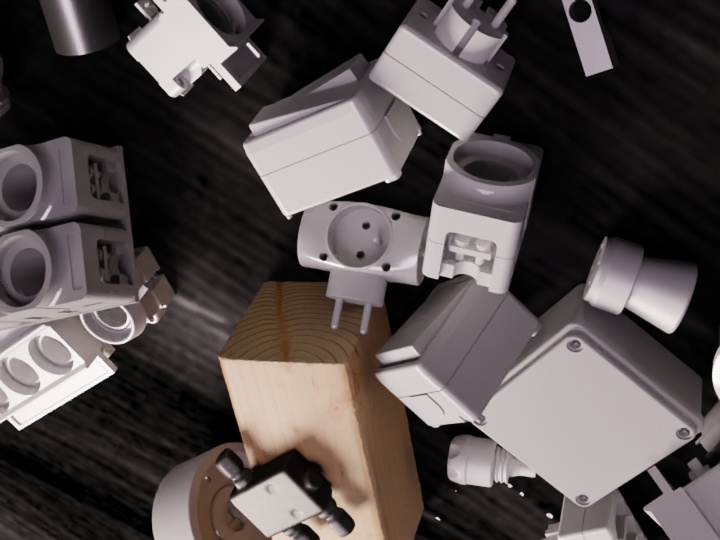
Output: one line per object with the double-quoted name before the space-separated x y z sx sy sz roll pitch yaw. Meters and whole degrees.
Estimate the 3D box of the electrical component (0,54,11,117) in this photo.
"electrical component" -0.264 -0.122 0.677 0.080 0.080 0.051 11 120 12

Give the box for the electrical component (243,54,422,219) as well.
"electrical component" -0.023 -0.079 0.634 0.096 0.061 0.061 -18 116 28

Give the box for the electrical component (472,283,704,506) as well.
"electrical component" 0.144 0.082 0.691 0.109 0.056 0.108 38 126 -9

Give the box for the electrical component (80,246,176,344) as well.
"electrical component" -0.165 0.019 0.753 0.048 0.055 0.066 -12 119 26

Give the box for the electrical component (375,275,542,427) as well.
"electrical component" 0.062 0.042 0.673 0.061 0.096 0.062 43 155 -12

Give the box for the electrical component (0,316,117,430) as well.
"electrical component" -0.241 0.062 0.804 0.121 0.063 0.078 -30 110 32

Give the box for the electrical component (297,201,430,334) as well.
"electrical component" 0.000 0.000 0.676 0.077 0.044 0.079 9 83 13

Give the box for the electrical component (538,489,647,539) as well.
"electrical component" 0.158 0.197 0.771 0.077 0.047 0.065 -20 115 29

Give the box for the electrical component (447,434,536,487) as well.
"electrical component" 0.094 0.136 0.760 0.061 0.035 0.035 6 125 12

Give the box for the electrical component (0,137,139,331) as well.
"electrical component" -0.247 -0.016 0.722 0.186 0.060 0.105 -12 82 25

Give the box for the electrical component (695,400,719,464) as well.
"electrical component" 0.239 0.098 0.681 0.040 0.040 0.046 26 132 0

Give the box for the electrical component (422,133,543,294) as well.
"electrical component" 0.071 -0.038 0.612 0.050 0.089 0.055 14 126 10

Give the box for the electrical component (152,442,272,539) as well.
"electrical component" -0.109 0.191 0.823 0.060 0.108 0.108 -21 114 36

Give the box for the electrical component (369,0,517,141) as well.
"electrical component" 0.055 -0.124 0.586 0.066 0.047 0.076 33 127 -5

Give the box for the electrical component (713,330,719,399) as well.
"electrical component" 0.251 0.052 0.637 0.080 0.051 0.080 9 125 13

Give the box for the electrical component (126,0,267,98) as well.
"electrical component" -0.099 -0.139 0.632 0.064 0.042 0.081 -31 108 37

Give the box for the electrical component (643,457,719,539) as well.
"electrical component" 0.231 0.164 0.681 0.063 0.078 0.121 -37 146 8

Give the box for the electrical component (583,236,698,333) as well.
"electrical component" 0.166 0.008 0.640 0.055 0.045 0.045 20 127 6
